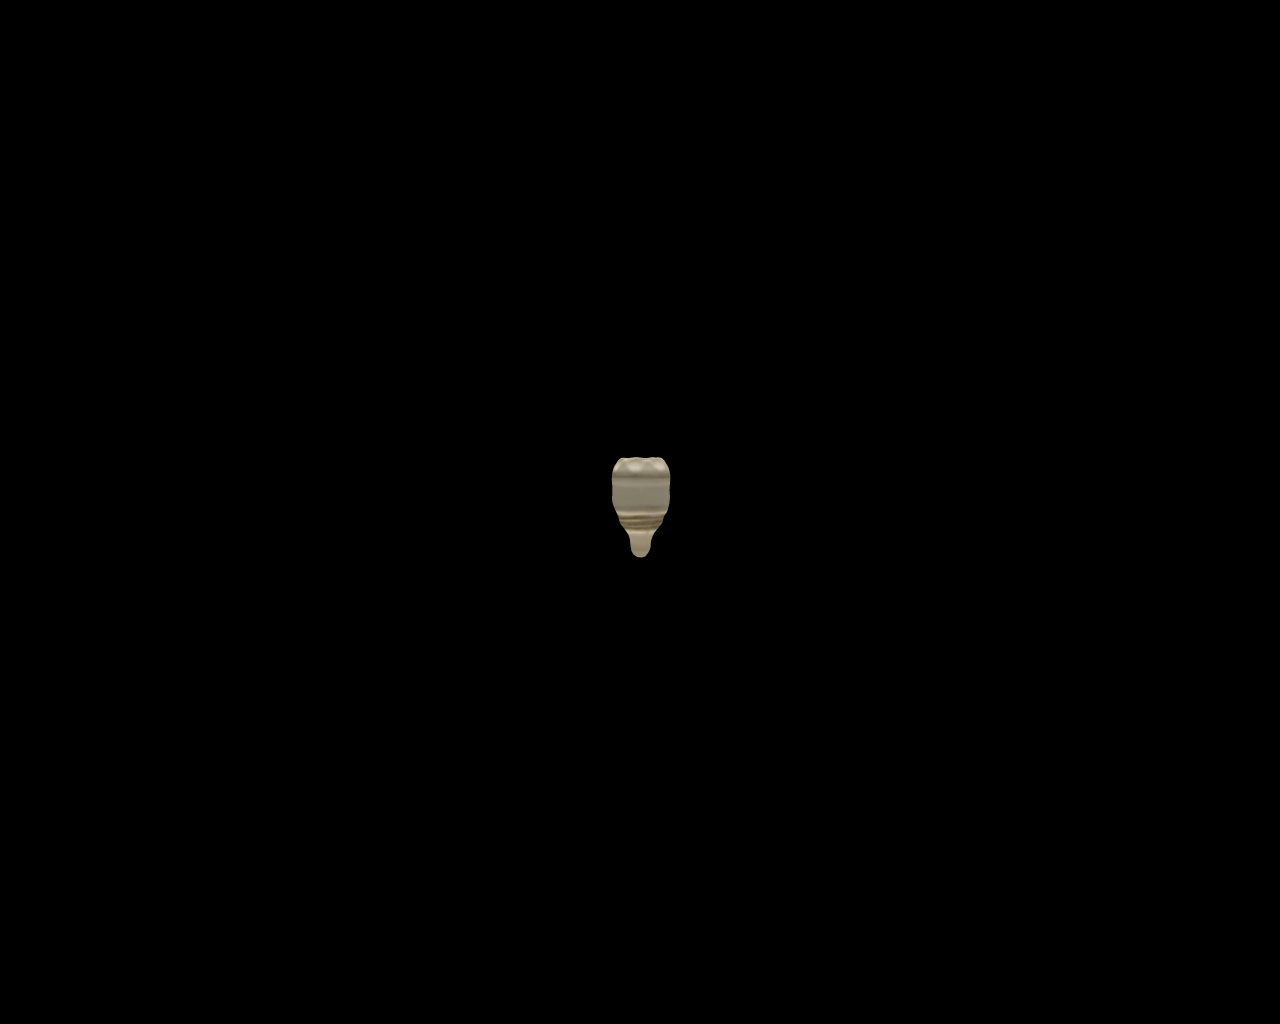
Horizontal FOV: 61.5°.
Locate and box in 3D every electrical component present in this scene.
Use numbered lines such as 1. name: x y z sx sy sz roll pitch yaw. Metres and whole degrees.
1. electrical component: 0.001 -0.003 0.650 0.035 0.061 0.035 0 3 0
